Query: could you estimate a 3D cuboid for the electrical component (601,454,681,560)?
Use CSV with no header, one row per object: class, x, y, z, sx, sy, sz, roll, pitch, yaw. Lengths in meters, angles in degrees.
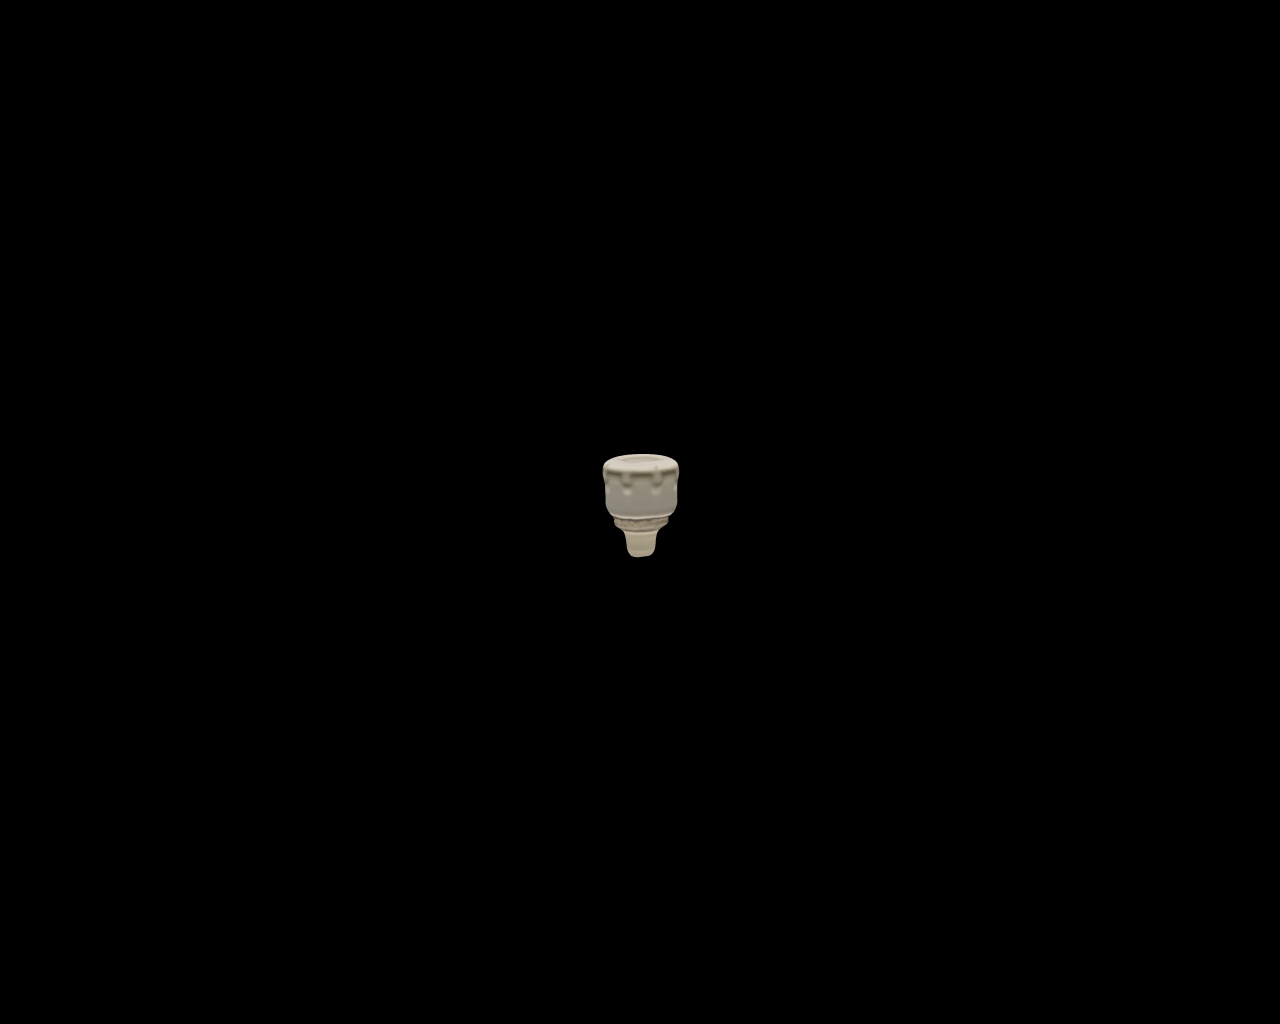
electrical component,0.001,-0.003,0.650,0.048,0.062,0.048,0,12,0
